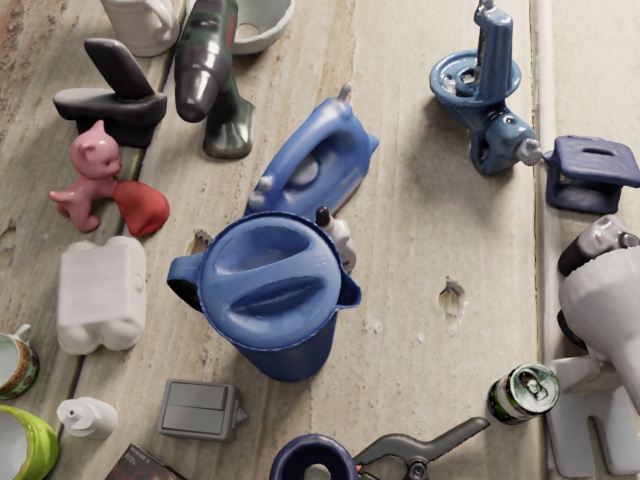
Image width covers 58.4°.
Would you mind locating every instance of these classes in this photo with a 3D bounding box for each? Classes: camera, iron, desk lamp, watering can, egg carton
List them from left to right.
[{"bbox_3d":[-0.272,0.068,0.720,0.107,0.069,0.150,-9,66,-3],"label":"egg carton"},{"bbox_3d":[-0.288,-0.379,0.849,0.172,0.194,0.101,20,68,10],"label":"watering can"},{"bbox_3d":[-0.031,-0.087,0.744,0.118,0.141,0.259,35,71,15],"label":"iron"},{"bbox_3d":[0.350,0.058,0.695,0.137,0.101,0.143,-34,70,-13],"label":"camera"},{"bbox_3d":[0.316,0.136,0.600,0.118,0.213,0.203,-4,66,0],"label":"desk lamp"}]

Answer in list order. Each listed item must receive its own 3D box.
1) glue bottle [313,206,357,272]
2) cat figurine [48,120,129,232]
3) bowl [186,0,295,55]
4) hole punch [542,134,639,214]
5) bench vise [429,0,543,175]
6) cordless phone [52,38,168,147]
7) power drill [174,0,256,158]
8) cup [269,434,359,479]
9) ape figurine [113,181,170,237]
[{"bbox_3d":[0.006,0.002,0.687,0.078,0.173,0.037,-17,67,-6],"label":"glue bottle"},{"bbox_3d":[-0.310,-0.091,0.765,0.067,0.118,0.128,32,71,14],"label":"cat figurine"},{"bbox_3d":[-0.119,-0.349,0.898,0.167,0.075,0.167,0,66,1],"label":"bowl"},{"bbox_3d":[0.364,-0.100,0.770,0.108,0.091,0.101,8,67,5],"label":"hole punch"},{"bbox_3d":[0.234,-0.204,0.748,0.122,0.220,0.207,-43,72,-16],"label":"bench vise"},{"bbox_3d":[-0.300,-0.216,0.783,0.147,0.185,0.094,2,66,2],"label":"cordless phone"},{"bbox_3d":[-0.137,-0.203,0.761,0.075,0.208,0.229,0,66,1],"label":"power drill"},{"bbox_3d":[-0.009,0.272,0.611,0.091,0.095,0.118,14,67,7],"label":"cup"},{"bbox_3d":[-0.244,-0.049,0.759,0.076,0.092,0.078,0,66,2],"label":"ape figurine"}]
